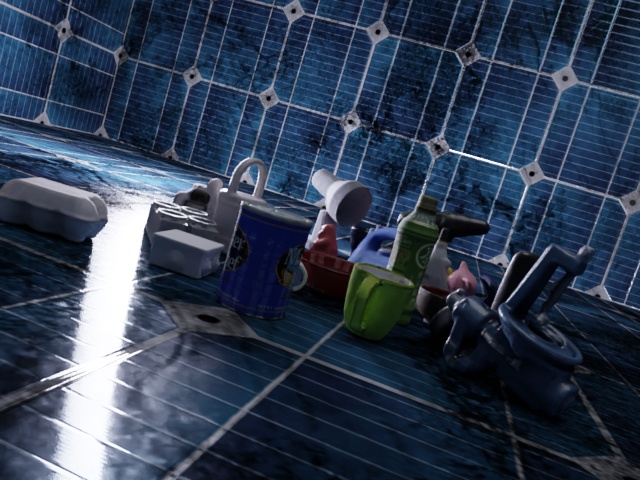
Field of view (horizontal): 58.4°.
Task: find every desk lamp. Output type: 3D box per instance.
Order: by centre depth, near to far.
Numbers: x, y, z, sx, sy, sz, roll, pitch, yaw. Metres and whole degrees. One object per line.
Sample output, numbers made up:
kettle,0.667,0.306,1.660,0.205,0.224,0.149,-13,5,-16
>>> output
desk lamp,0.022,-0.073,1.520,0.118,0.213,0.202,10,10,-46

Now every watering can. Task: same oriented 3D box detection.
watering can,-0.164,-0.073,1.150,0.172,0.194,0.101,18,7,11

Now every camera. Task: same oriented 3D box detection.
camera,-0.263,-0.076,1.313,0.143,0.101,0.136,15,7,-15

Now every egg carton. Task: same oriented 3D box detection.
egg carton,-0.408,-0.049,0.883,0.150,0.069,0.107,17,7,-5

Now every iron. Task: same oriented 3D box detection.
iron,0.153,0.031,1.313,0.119,0.141,0.257,12,9,-36

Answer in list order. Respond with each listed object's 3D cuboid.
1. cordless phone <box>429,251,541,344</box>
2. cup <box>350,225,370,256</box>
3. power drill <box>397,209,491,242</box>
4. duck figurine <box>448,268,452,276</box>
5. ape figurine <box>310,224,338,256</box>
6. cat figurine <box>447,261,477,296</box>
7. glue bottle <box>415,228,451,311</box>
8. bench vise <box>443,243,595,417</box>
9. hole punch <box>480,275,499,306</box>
cordless phone,0.267,0.096,0.900,0.148,0.185,0.094,15,7,-18
cup,0.112,0.014,1.539,0.092,0.095,0.117,15,7,-19
power drill,0.295,0.021,1.464,0.229,0.208,0.076,20,8,21
duck figurine,0.271,0.096,1.321,0.078,0.086,0.104,10,10,-47
ape figurine,0.013,0.005,1.385,0.075,0.092,0.078,22,9,37
cat figurine,0.294,0.103,1.191,0.067,0.118,0.128,20,8,24
glue bottle,0.227,0.059,1.143,0.078,0.173,0.037,18,7,8
bench vise,0.261,0.094,0.762,0.206,0.220,0.122,21,8,28
hole punch,0.407,0.137,1.311,0.101,0.091,0.108,17,7,-1
